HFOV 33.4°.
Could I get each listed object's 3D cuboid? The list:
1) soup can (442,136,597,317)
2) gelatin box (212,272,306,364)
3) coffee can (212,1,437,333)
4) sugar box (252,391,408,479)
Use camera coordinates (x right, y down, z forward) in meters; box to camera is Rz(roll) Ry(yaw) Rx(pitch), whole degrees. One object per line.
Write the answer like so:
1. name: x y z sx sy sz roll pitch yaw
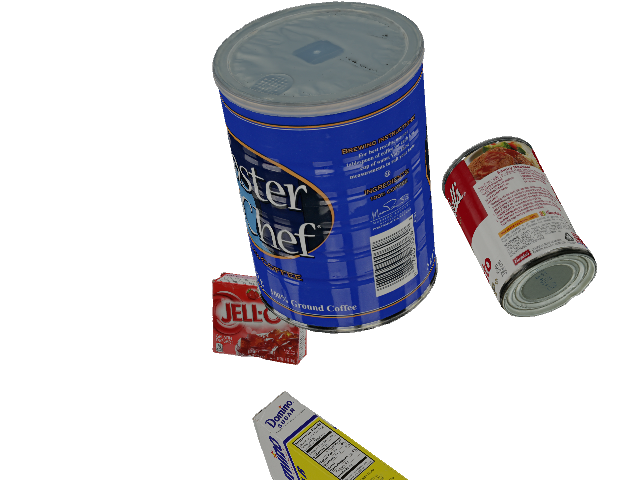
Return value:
1. soup can: 0.130 -0.009 0.704 0.068 0.102 0.068 -14 -36 -11
2. gelatin box: -0.058 0.073 1.003 0.089 0.073 0.030 7 17 17
3. coffee can: 0.007 -0.037 0.554 0.103 0.140 0.103 -6 38 4
4. sugar box: 0.022 0.203 0.860 0.176 0.093 0.048 26 53 39
